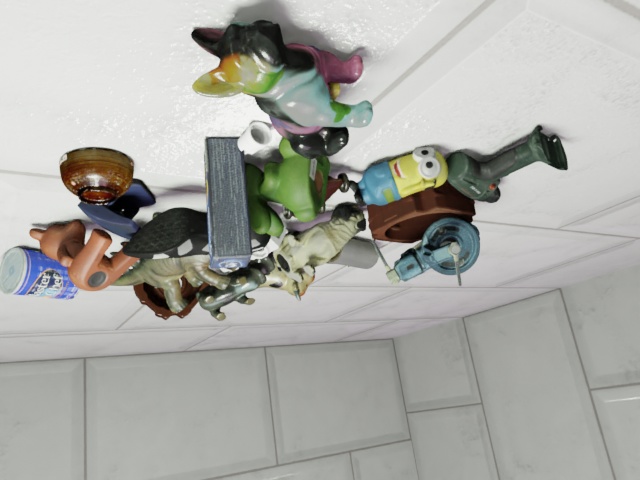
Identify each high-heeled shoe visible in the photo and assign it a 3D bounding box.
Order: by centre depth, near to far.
[{"bbox_3d":[-0.217,0.004,0.982,0.249,0.086,0.145,-16,151,3],"label":"high-heeled shoe"}]

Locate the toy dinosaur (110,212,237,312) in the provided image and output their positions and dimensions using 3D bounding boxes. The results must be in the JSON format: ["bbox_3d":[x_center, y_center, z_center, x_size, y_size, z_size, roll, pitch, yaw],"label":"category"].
[{"bbox_3d":[-0.332,0.050,1.146,0.472,0.105,0.198,-25,117,31],"label":"toy dinosaur"}]

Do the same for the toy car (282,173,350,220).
[{"bbox_3d":[-0.012,-0.089,1.055,0.089,0.053,0.202,-7,167,-20],"label":"toy car"}]

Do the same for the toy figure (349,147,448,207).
[{"bbox_3d":[0.148,-0.116,1.006,0.180,0.082,0.089,-22,178,16],"label":"toy figure"}]

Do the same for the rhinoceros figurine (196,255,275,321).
[{"bbox_3d":[-0.186,0.101,1.212,0.190,0.073,0.112,-33,-155,-10],"label":"rhinoceros figurine"}]

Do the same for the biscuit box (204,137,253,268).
[{"bbox_3d":[-0.147,-0.058,0.844,0.063,0.202,0.059,-2,163,-15],"label":"biscuit box"}]

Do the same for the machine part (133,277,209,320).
[{"bbox_3d":[-0.358,0.105,1.298,0.179,0.179,0.056,-2,165,-19],"label":"machine part"}]

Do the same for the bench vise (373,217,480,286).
[{"bbox_3d":[0.237,0.027,1.109,0.224,0.128,0.240,-18,179,3],"label":"bench vise"}]

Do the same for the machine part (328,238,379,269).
[{"bbox_3d":[0.080,0.033,1.431,0.079,0.079,0.243,-22,159,35],"label":"machine part"}]

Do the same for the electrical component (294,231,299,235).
[{"bbox_3d":[-0.055,0.016,1.347,0.102,0.078,0.045,-34,-168,40],"label":"electrical component"}]

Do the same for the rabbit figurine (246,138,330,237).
[{"bbox_3d":[-0.079,-0.086,0.921,0.170,0.159,0.121,1,176,21],"label":"rabbit figurine"}]

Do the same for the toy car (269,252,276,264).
[{"bbox_3d":[-0.155,0.014,1.279,0.202,0.056,0.073,6,154,-8],"label":"toy car"}]

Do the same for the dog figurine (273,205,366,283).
[{"bbox_3d":[0.000,-0.001,1.212,0.190,0.121,0.172,-33,-163,-31],"label":"dog figurine"}]

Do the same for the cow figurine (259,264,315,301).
[{"bbox_3d":[-0.110,0.094,1.410,0.195,0.127,0.085,-1,164,0],"label":"cow figurine"}]

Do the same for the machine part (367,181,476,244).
[{"bbox_3d":[0.219,-0.065,1.183,0.201,0.087,0.201,8,156,-37],"label":"machine part"}]

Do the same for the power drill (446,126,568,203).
[{"bbox_3d":[0.367,-0.139,1.052,0.232,0.086,0.207,13,160,-43],"label":"power drill"}]

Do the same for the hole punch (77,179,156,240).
[{"bbox_3d":[-0.367,-0.047,0.973,0.116,0.092,0.142,-5,166,1],"label":"hole punch"}]

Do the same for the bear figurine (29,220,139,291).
[{"bbox_3d":[-0.464,0.010,1.049,0.132,0.196,0.120,-51,146,0],"label":"bear figurine"}]

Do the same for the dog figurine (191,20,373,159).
[{"bbox_3d":[-0.057,-0.185,0.666,0.219,0.108,0.191,6,160,-27],"label":"dog figurine"}]
